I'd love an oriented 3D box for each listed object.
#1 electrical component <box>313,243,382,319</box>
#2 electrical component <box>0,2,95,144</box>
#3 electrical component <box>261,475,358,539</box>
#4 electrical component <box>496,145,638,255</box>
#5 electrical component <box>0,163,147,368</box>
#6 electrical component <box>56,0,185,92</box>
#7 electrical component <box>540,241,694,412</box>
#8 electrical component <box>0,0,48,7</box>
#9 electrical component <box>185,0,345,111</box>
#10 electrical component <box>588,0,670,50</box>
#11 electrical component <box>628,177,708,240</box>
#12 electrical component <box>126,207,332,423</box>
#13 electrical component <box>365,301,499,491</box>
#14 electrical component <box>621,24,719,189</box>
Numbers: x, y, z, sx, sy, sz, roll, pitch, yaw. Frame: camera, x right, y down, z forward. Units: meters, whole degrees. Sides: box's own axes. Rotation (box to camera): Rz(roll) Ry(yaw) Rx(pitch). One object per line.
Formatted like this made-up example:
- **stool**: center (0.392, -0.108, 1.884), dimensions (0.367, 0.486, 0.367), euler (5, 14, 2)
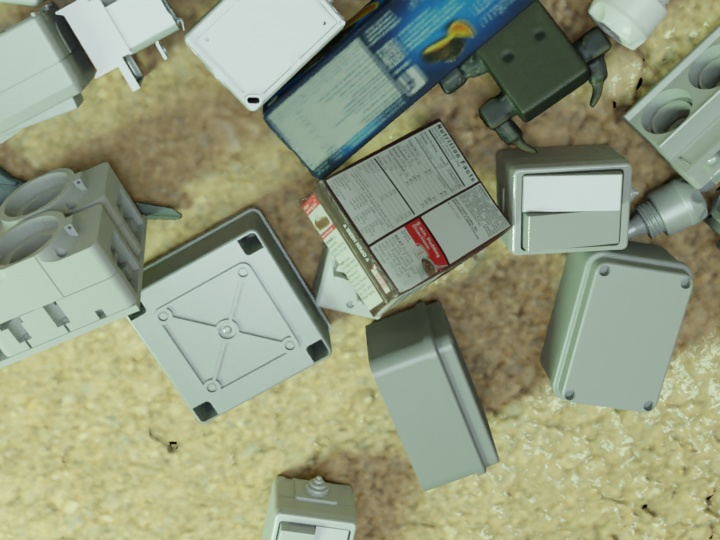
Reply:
- **electrical component**: center (0.000, 0.000, 0.724), dimensions (0.047, 0.076, 0.065), euler (13, 108, -9)
- **electrical component**: center (-0.220, -0.115, 0.670), dimensions (0.096, 0.061, 0.061), euler (-26, 110, 5)
- **electrical component**: center (-0.039, 0.200, 0.801), dimensions (0.062, 0.061, 0.096), euler (10, 109, -9)
- **electrical component**: center (0.144, -0.047, 0.727), dimensions (0.096, 0.061, 0.061), euler (-3, 110, -4)
- **electrical component**: center (-0.234, 0.008, 0.678), dimensions (0.186, 0.105, 0.060), euler (-22, 124, 7)
- **electrical component**: center (-0.148, -0.157, 0.672), dimensions (0.064, 0.042, 0.081), euler (-29, 111, 2)
- **electrical component**: center (0.181, 0.038, 0.764), dimensions (0.078, 0.057, 0.113), euler (9, 109, -8)
- **electrical component**: center (-0.234, -0.195, 0.640), dimensions (0.096, 0.061, 0.061), euler (5, 109, -7)
- **electrical component**: center (-0.056, -0.155, 0.674), dimensions (0.096, 0.061, 0.061), euler (-43, 106, 3)
- **electrical component**: center (0.181, -0.177, 0.693), dimensions (0.043, 0.043, 0.062), euler (36, 101, -16)
- **electrical component**: center (0.209, -0.038, 0.751), dimensions (0.061, 0.035, 0.035), euler (-27, 110, 7)
- **electrical component**: center (-0.090, 0.031, 0.738), dimensions (0.109, 0.056, 0.108), euler (-29, 110, 6)
- **electrical component**: center (0.051, 0.087, 0.760), dimensions (0.057, 0.078, 0.113), euler (-21, 110, 6)
- **electrical component**: center (0.245, -0.117, 0.709), dimensions (0.121, 0.078, 0.063), euler (-44, 130, 11)
